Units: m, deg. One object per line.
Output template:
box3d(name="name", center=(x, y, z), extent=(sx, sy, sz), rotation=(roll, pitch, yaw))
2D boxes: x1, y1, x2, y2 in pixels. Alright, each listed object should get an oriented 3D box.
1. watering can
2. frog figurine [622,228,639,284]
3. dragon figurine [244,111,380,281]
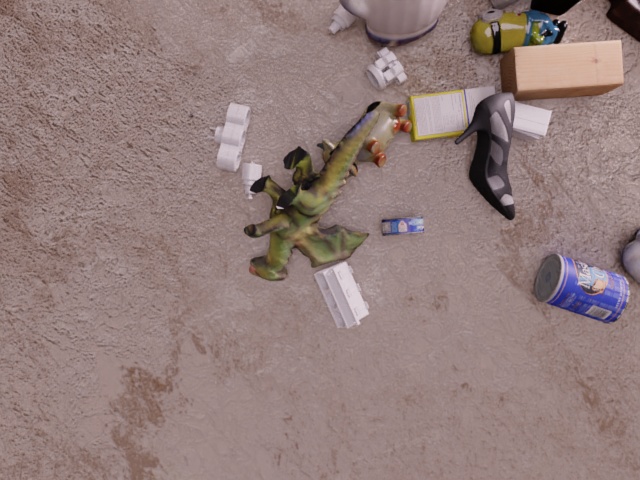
box3d(name="watering can", center=(0.205, -0.476, 0.975), extent=(0.347, 0.221, 0.105), rotation=(-11, 75, 1))
box3d(name="frog figurine", center=(0.677, 0.041, 1.001), extent=(0.122, 0.160, 0.137), rotation=(-21, 92, 3))
box3d(name="dragon figurine", center=(0.003, -0.051, 1.013), extent=(0.407, 0.125, 0.239), rotation=(-35, 131, 13))
